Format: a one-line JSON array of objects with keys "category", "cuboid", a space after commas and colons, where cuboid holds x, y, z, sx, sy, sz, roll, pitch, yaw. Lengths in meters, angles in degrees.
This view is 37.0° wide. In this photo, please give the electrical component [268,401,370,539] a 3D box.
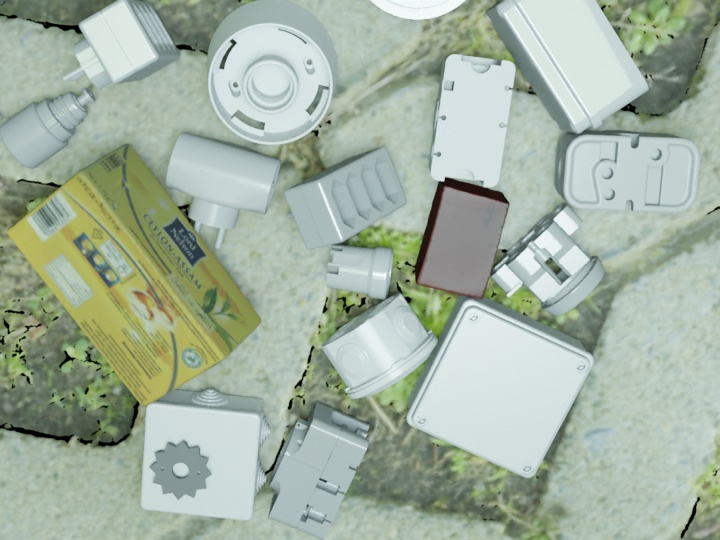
[{"category": "electrical component", "cuboid": [-0.036, 0.157, 0.852, 0.056, 0.050, 0.089, 24, 101, -4]}]

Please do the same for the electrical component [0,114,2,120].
[{"category": "electrical component", "cuboid": [-0.299, -0.109, 0.810, 0.040, 0.040, 0.046, 43, 93, -7]}]

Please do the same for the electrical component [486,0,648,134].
[{"category": "electrical component", "cuboid": [0.145, -0.158, 0.767, 0.057, 0.078, 0.113, -34, 99, 5]}]

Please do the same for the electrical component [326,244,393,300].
[{"category": "electrical component", "cuboid": [0.000, 0.000, 0.824, 0.046, 0.040, 0.040, 8, 102, 5]}]

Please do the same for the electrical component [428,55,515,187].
[{"category": "electrical component", "cuboid": [0.081, -0.111, 0.790, 0.050, 0.055, 0.089, 7, 102, 0]}]

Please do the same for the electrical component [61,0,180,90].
[{"category": "electrical component", "cuboid": [-0.180, -0.155, 0.774, 0.076, 0.083, 0.047, -28, 100, 7]}]

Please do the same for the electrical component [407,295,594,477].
[{"category": "electrical component", "cuboid": [0.106, 0.087, 0.830, 0.109, 0.056, 0.108, 25, 101, -3]}]

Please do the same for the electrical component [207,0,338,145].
[{"category": "electrical component", "cuboid": [-0.066, -0.144, 0.796, 0.099, 0.064, 0.099, -1, 115, -2]}]

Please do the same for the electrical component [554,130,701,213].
[{"category": "electrical component", "cuboid": [0.194, -0.074, 0.792, 0.095, 0.059, 0.053, 2, 102, 1]}]

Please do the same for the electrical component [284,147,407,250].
[{"category": "electrical component", "cuboid": [-0.023, -0.050, 0.801, 0.076, 0.083, 0.047, -12, 104, 43]}]

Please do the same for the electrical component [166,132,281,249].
[{"category": "electrical component", "cuboid": [-0.107, -0.056, 0.813, 0.077, 0.044, 0.079, 16, 102, -2]}]

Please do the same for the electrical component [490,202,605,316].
[{"category": "electrical component", "cuboid": [0.146, -0.003, 0.810, 0.078, 0.058, 0.057, -44, 95, 9]}]

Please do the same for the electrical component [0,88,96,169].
[{"category": "electrical component", "cuboid": [-0.233, -0.109, 0.807, 0.078, 0.040, 0.040, -34, 99, 8]}]

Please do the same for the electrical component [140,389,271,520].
[{"category": "electrical component", "cuboid": [-0.123, 0.144, 0.852, 0.100, 0.048, 0.099, 6, 102, 1]}]

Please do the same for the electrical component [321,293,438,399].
[{"category": "electrical component", "cuboid": [0.014, 0.058, 0.816, 0.080, 0.080, 0.051, -33, 94, 8]}]
